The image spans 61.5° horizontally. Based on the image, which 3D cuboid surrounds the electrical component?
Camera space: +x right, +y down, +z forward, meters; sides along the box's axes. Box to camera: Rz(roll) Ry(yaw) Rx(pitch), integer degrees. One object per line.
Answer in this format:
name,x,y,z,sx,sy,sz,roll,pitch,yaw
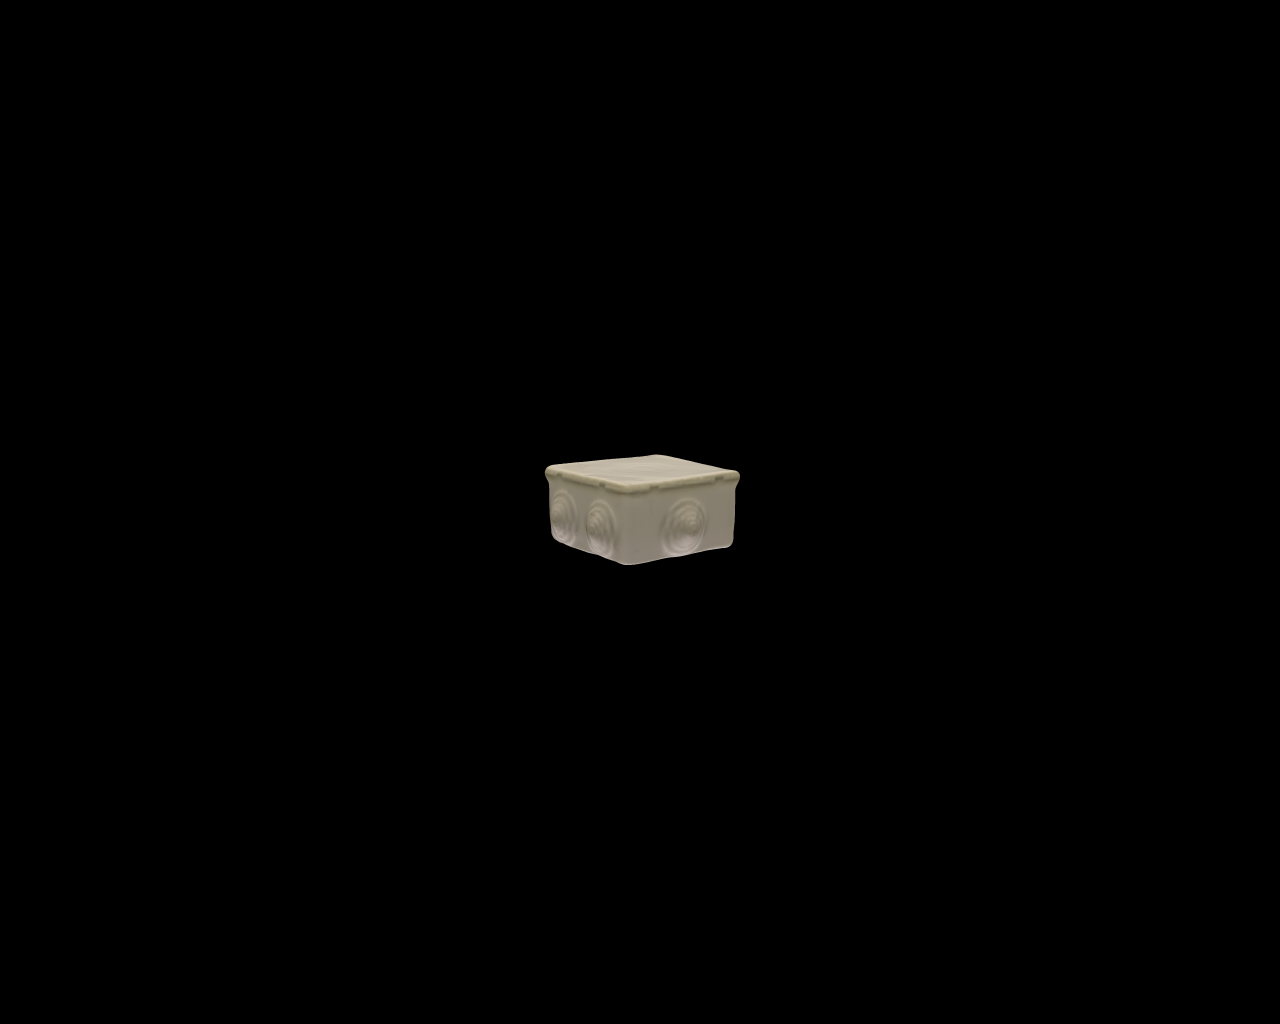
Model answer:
electrical component,0.001,-0.003,0.650,0.100,0.048,0.100,-8,14,-35
